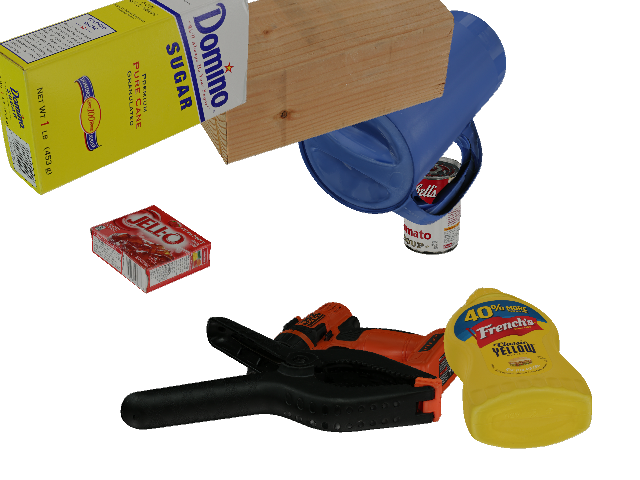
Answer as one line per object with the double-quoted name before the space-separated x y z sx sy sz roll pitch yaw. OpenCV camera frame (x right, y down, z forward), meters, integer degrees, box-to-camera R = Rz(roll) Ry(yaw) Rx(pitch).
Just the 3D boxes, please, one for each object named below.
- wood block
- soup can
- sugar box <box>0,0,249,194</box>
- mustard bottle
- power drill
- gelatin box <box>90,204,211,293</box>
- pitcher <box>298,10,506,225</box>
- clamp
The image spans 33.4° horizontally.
"wood block" -0.002 -0.151 0.898 0.205 0.090 0.091 -19 -38 -18
"soup can" 0.134 -0.043 1.283 0.068 0.102 0.068 -1 26 0
"sugar box" -0.124 -0.107 0.700 0.175 0.093 0.048 -29 49 -33
"mustard bottle" 0.154 0.093 0.890 0.096 0.058 0.191 -7 27 -1
"power drill" 0.038 0.122 1.106 0.188 0.057 0.184 9 24 27
"gelatin box" -0.155 0.005 0.974 0.073 0.030 0.089 -23 42 -38
"pitcher" 0.101 -0.134 1.103 0.145 0.149 0.242 16 42 31
"clamp" -0.018 0.097 0.763 0.210 0.036 0.164 3 19 9
